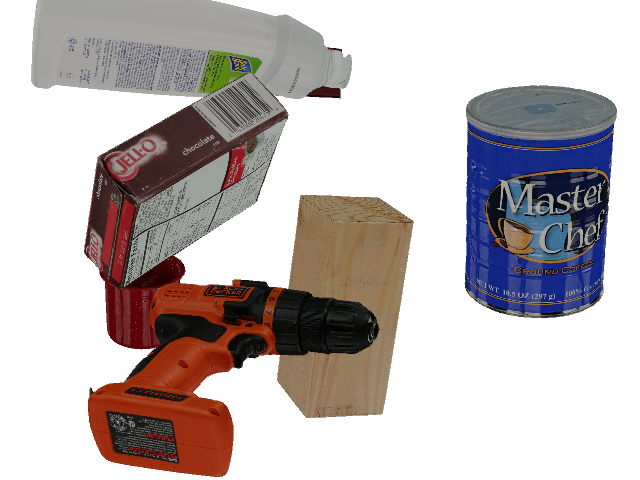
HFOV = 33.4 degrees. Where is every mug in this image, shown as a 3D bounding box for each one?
[{"bbox_3d":[-0.205,0.063,1.190,0.093,0.081,0.117,-21,35,-40],"label":"mug"}]

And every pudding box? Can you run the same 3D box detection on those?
[{"bbox_3d":[-0.076,-0.033,0.598,0.113,0.039,0.090,-33,-17,-33],"label":"pudding box"}]

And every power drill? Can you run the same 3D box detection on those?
[{"bbox_3d":[-0.066,0.092,0.771,0.185,0.057,0.187,2,25,20],"label":"power drill"}]

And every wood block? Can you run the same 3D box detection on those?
[{"bbox_3d":[0.023,0.066,1.081,0.090,0.206,0.091,1,18,-22],"label":"wood block"}]

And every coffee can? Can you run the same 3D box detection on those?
[{"bbox_3d":[0.156,-0.030,0.768,0.103,0.140,0.103,-3,25,1],"label":"coffee can"}]

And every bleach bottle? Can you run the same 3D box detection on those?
[{"bbox_3d":[-0.101,-0.152,0.860,0.250,0.068,0.103,7,-26,-13],"label":"bleach bottle"}]

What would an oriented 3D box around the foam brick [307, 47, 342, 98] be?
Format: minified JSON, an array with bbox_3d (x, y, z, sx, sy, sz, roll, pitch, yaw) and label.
[{"bbox_3d":[-0.020,-0.176,1.113,0.078,0.051,0.053,1,11,-10],"label":"foam brick"}]
